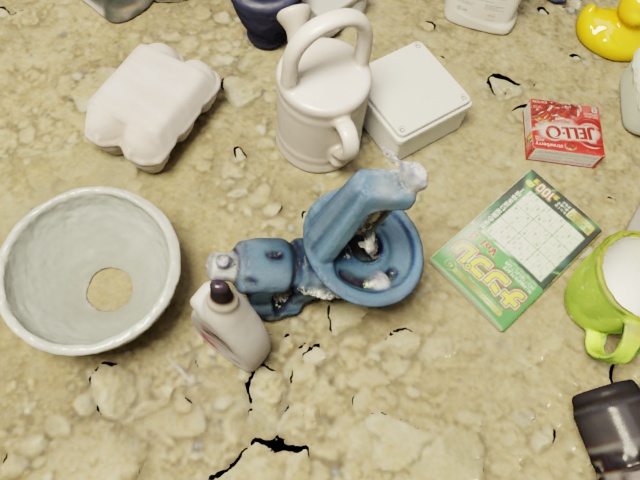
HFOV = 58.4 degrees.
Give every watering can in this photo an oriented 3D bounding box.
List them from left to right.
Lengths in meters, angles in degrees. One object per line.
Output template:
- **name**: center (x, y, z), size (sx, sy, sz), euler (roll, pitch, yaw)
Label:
- **watering can**: center (-0.001, -0.167, 0.597), size (0.101, 0.194, 0.172), euler (-40, 74, -19)

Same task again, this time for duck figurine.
- **duck figurine**: center (0.396, -0.291, 0.746), size (0.104, 0.086, 0.077), euler (24, 66, 6)

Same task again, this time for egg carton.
- **egg carton**: center (-0.187, -0.151, 0.643), size (0.107, 0.069, 0.150), euler (26, 66, 7)

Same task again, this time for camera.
- **camera**: center (0.300, 0.193, 0.510), size (0.143, 0.101, 0.136), euler (-12, 67, -10)

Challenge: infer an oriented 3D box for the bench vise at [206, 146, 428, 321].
- **bench vise**: center (0.010, 0.012, 0.503), size (0.208, 0.220, 0.121), euler (-24, 70, -15)

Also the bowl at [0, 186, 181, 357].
- **bowl**: center (-0.213, 0.037, 0.553), size (0.167, 0.075, 0.167), euler (2, 66, -4)

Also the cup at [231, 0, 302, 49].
- **cup**: center (-0.077, -0.288, 0.700), size (0.117, 0.095, 0.092), euler (28, 67, 8)

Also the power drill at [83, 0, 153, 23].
- **power drill**: center (-0.260, -0.363, 0.657), size (0.229, 0.208, 0.076), euler (39, 69, 13)

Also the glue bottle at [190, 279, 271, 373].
- **glue bottle**: center (-0.081, 0.067, 0.496), size (0.078, 0.173, 0.037), euler (32, 67, 10)

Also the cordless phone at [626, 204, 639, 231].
- **cordless phone**: center (0.415, -0.051, 0.584), size (0.094, 0.185, 0.148), euler (35, 68, 12)

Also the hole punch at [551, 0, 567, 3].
- **hole punch**: center (0.329, -0.403, 0.788), size (0.101, 0.091, 0.108), euler (-41, 75, -20)
